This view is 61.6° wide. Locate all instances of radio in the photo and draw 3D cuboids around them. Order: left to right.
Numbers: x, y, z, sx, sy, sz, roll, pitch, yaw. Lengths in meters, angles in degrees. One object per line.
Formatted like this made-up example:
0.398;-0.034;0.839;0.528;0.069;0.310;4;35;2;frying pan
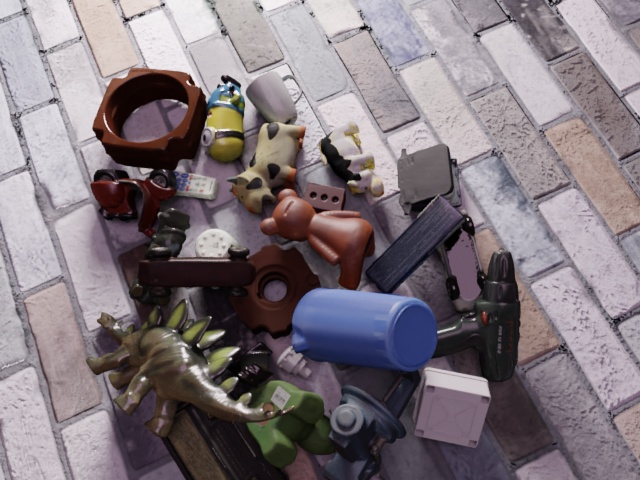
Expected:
-0.162;0.364;0.911;0.131;0.073;0.230;-36;75;-9;radio

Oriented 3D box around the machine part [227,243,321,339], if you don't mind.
-0.085;0.094;1.009;0.179;0.056;0.179;-1;71;3;machine part

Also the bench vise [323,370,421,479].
0.098;0.288;0.867;0.129;0.223;0.240;17;56;43;bench vise

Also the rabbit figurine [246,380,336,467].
-0.044;0.313;0.896;0.159;0.170;0.121;6;63;48;rabbit figurine

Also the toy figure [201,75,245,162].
-0.194;-0.250;1.115;0.089;0.082;0.180;6;69;5;toy figure

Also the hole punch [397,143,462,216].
0.218;-0.116;1.062;0.116;0.092;0.142;-12;72;31;hole punch

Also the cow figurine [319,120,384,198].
0.062;-0.148;1.078;0.098;0.068;0.167;-24;69;0;cow figurine

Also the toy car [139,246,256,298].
-0.216;0.056;0.955;0.202;0.053;0.089;0;100;-7;toy car

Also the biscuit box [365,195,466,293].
0.174;0.012;0.989;0.202;0.059;0.063;-46;73;10;biscuit box

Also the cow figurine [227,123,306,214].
-0.108;-0.145;1.074;0.127;0.085;0.195;14;75;0;cow figurine

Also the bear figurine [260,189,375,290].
-0.002;-0.006;1.001;0.196;0.131;0.120;15;58;15;bear figurine

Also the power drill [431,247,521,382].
0.247;0.139;0.945;0.207;0.086;0.231;-10;97;0;power drill

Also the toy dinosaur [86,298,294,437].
-0.240;0.209;0.885;0.472;0.104;0.198;25;69;38;toy dinosaur

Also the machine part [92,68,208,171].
-0.344;-0.248;1.106;0.202;0.087;0.201;6;66;8;machine part

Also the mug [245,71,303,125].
-0.085;-0.292;1.130;0.109;0.081;0.107;-30;84;-14;mug

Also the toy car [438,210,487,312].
0.266;0.035;1.017;0.074;0.056;0.202;-11;70;5;toy car

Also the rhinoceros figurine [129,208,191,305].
-0.297;0.033;1.014;0.073;0.112;0.190;22;87;-23;rhinoceros figurine

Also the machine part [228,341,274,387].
-0.118;0.215;0.930;0.084;0.139;0.039;-31;98;-10;machine part

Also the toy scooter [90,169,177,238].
-0.370;-0.072;1.064;0.184;0.075;0.135;3;94;13;toy scooter
